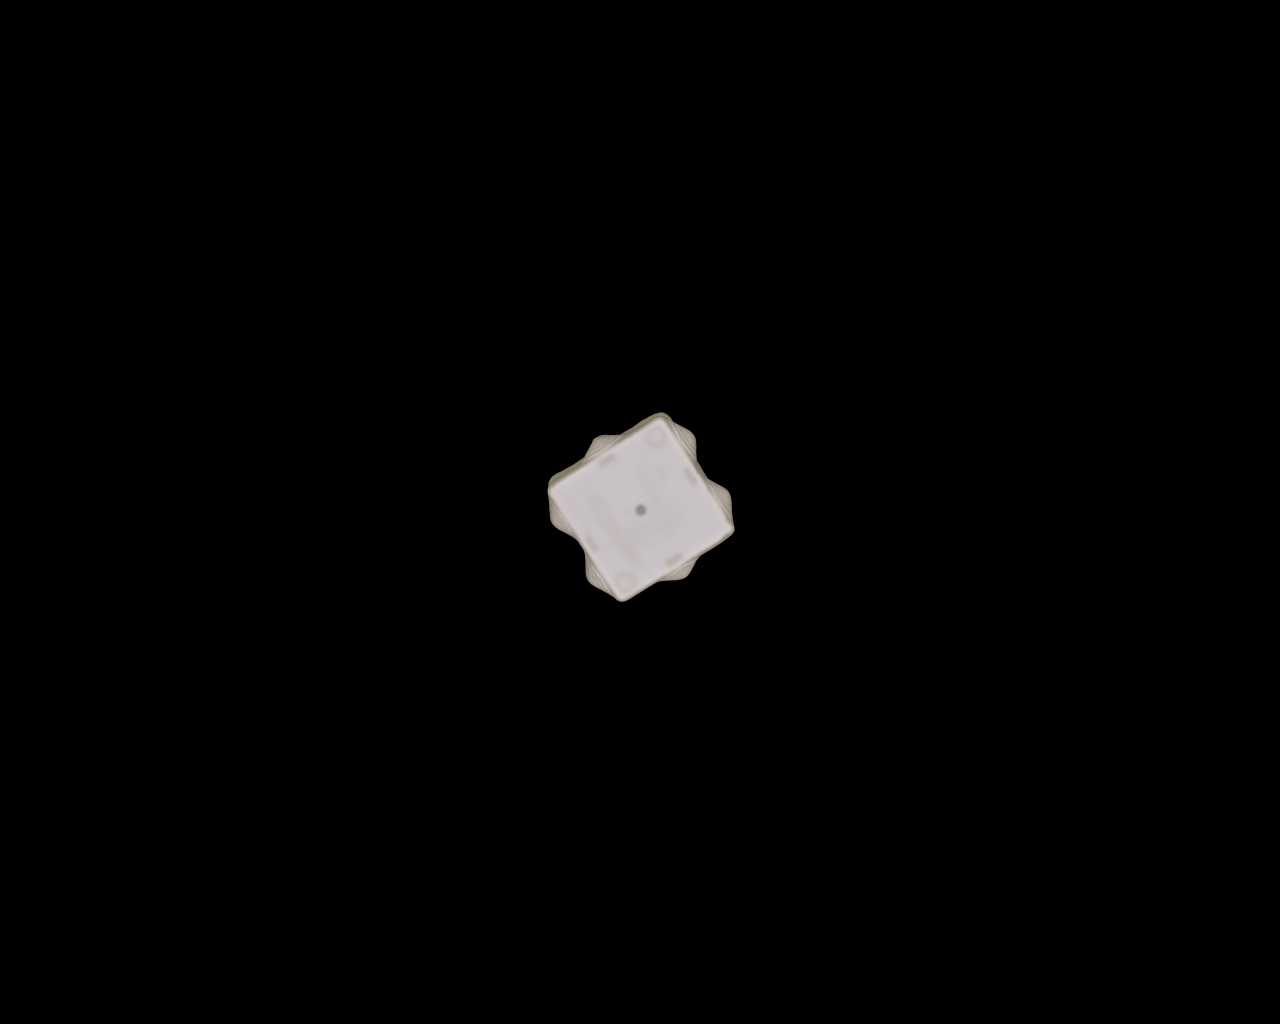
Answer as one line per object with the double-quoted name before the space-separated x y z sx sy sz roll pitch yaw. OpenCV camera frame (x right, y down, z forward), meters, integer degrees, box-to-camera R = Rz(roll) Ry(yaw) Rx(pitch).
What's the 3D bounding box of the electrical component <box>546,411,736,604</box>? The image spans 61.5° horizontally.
"electrical component" 0.001 -0.003 0.650 0.100 0.099 0.048 -32 4 2
